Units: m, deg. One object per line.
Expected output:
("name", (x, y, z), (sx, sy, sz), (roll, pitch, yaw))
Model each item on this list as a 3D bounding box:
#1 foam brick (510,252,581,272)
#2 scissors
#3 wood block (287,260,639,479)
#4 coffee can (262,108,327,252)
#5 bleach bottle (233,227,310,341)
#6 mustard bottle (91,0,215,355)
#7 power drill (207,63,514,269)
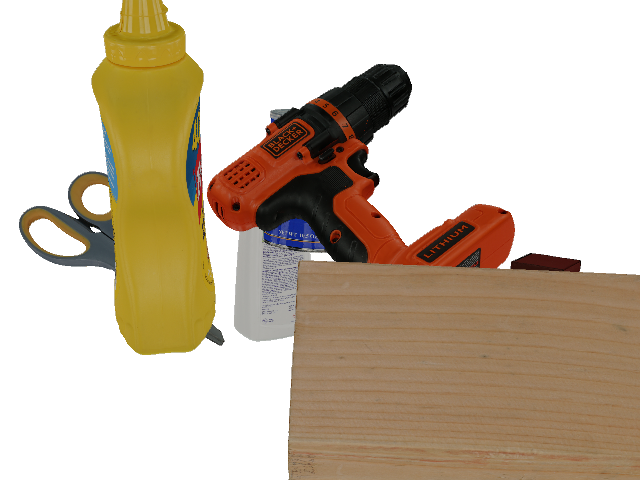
("foam brick", (0.208, 0.056, 0.998), (0.053, 0.078, 0.051), (9, 15, 31))
("scissors", (-0.144, 0.006, 0.844), (0.202, 0.096, 0.016), (21, -26, 15))
("wood block", (0.089, 0.071, 0.513), (0.206, 0.091, 0.090), (2, -26, 0))
("coffee can", (-0.007, -0.066, 1.148), (0.103, 0.140, 0.103), (4, 12, -1))
("bleach bottle", (-0.052, -0.004, 1.323), (0.102, 0.251, 0.068), (-9, 24, -34))
("mustard bottle", (-0.090, -0.040, 0.576), (0.058, 0.192, 0.096), (-3, 30, -4))
("power drill", (0.042, -0.035, 0.745), (0.184, 0.057, 0.188), (-39, 57, -19))
